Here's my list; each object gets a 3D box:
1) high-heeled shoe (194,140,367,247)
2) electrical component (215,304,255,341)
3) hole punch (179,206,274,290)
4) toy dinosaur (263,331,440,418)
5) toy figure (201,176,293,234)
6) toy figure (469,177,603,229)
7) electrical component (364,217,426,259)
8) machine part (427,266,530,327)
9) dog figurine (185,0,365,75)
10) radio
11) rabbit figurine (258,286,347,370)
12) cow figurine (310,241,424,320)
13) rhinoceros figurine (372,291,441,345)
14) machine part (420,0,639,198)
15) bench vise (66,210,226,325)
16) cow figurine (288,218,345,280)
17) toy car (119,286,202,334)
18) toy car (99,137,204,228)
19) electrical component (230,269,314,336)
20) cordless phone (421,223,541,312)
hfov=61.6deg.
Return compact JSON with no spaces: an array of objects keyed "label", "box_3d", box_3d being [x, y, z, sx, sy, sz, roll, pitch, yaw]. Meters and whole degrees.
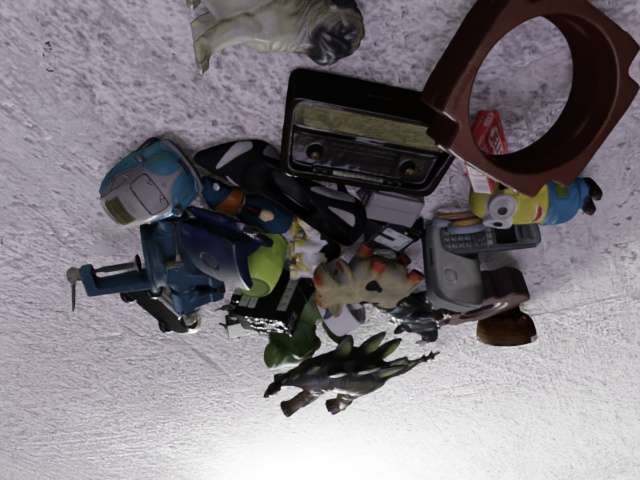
[{"label":"high-heeled shoe","box_3d":[-0.058,-0.059,0.751,0.249,0.145,0.086,6,138,-7]},{"label":"electrical component","box_3d":[-0.168,0.162,1.090,0.078,0.045,0.102,-16,141,-9]},{"label":"hole punch","box_3d":[-0.148,0.010,0.815,0.142,0.092,0.115,21,169,27]},{"label":"toy dinosaur","box_3d":[0.072,0.262,1.061,0.198,0.105,0.471,-38,153,31]},{"label":"toy figure","box_3d":[-0.116,-0.052,0.822,0.154,0.058,0.064,20,157,-23]},{"label":"toy figure","box_3d":[0.310,-0.061,0.789,0.180,0.089,0.082,-7,115,-5]},{"label":"electrical component","box_3d":[0.102,-0.022,0.863,0.119,0.048,0.075,22,134,-22]},{"label":"machine part","box_3d":[0.285,0.104,0.958,0.179,0.056,0.179,-13,158,-5]},{"label":"dog figurine","box_3d":[-0.047,-0.267,0.562,0.191,0.121,0.172,-10,143,-8]},{"label":"radio","box_3d":[0.062,-0.136,0.712,0.230,0.073,0.131,9,139,-9]},{"label":"rabbit figurine","box_3d":[-0.025,0.163,1.034,0.159,0.121,0.170,12,127,-19]},{"label":"cow figurine","box_3d":[0.068,0.072,0.894,0.195,0.086,0.127,14,115,-39]},{"label":"rhinoceros figurine","box_3d":[0.172,0.141,1.032,0.112,0.073,0.190,-32,129,31]},{"label":"machine part","box_3d":[0.233,-0.167,0.610,0.201,0.087,0.201,24,109,-20]},{"label":"bench vise","box_3d":[-0.287,0.057,0.896,0.241,0.129,0.223,-10,133,-14]},{"label":"cow figurine","box_3d":[-0.002,-0.002,0.874,0.098,0.068,0.167,1,143,-8]},{"label":"toy car","box_3d":[-0.307,0.123,1.039,0.074,0.056,0.201,-12,136,24]},{"label":"toy car","box_3d":[-0.257,-0.068,0.764,0.162,0.103,0.109,-20,115,25]},{"label":"electrical component","box_3d":[-0.091,0.103,0.953,0.134,0.115,0.058,7,141,26]},{"label":"cordless phone","box_3d":[0.258,0.037,0.850,0.184,0.146,0.088,-8,145,16]}]
